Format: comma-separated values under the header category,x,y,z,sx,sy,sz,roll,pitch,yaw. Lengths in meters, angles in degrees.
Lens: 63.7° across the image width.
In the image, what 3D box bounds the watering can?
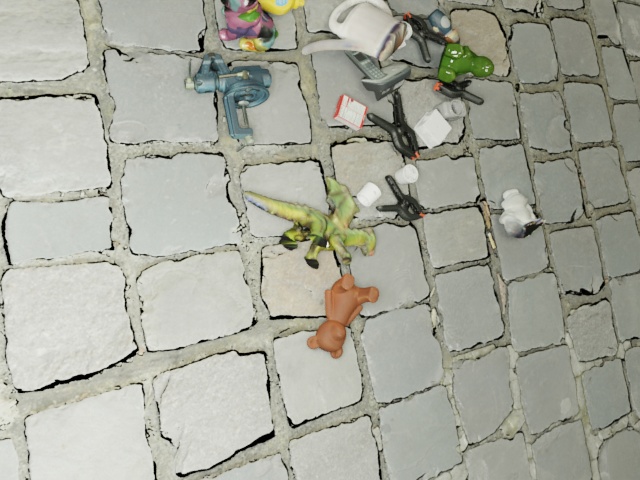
category,x,y,z,sx,sy,sz,roll,pitch,yaw
watering can,0.116,-0.592,1.493,0.225,0.102,0.354,32,62,9

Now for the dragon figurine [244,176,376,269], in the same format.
category,x,y,z,sx,sy,sz,roll,pitch,yaw
dragon figurine,0.004,-0.070,1.385,0.407,0.120,0.248,41,49,-18

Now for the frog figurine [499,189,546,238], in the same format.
category,x,y,z,sx,sy,sz,roll,pitch,yaw
frog figurine,0.654,-0.088,1.725,0.138,0.120,0.162,-21,56,-20
